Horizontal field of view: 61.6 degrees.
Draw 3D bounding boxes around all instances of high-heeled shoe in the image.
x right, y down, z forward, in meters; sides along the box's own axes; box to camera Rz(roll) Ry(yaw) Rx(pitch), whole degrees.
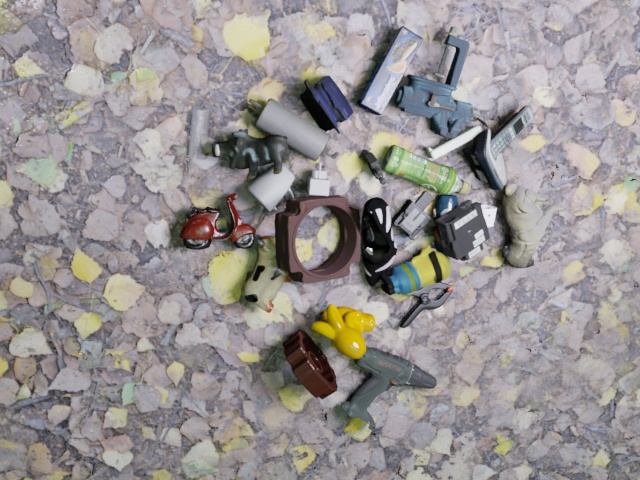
[{"bbox_3d":[0.129,0.015,1.299,0.086,0.145,0.248,12,108,22],"label":"high-heeled shoe"}]

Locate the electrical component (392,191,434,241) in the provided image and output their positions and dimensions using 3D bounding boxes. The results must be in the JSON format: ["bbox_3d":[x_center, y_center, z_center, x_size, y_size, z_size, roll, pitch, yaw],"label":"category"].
[{"bbox_3d":[0.244,-0.066,1.355,0.075,0.048,0.119,43,97,-12],"label":"electrical component"}]

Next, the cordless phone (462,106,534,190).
[{"bbox_3d":[0.454,-0.227,1.307,0.184,0.089,0.146,-42,128,-1],"label":"cordless phone"}]

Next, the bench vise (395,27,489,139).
[{"bbox_3d":[0.298,-0.367,1.259,0.224,0.129,0.240,13,107,-6],"label":"bench vise"}]

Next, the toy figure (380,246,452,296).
[{"bbox_3d":[0.245,0.088,1.359,0.180,0.082,0.089,-25,65,-13],"label":"toy figure"}]

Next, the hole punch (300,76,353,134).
[{"bbox_3d":[0.024,-0.321,1.252,0.092,0.116,0.142,-34,103,-5],"label":"hole punch"}]

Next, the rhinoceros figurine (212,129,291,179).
[{"bbox_3d":[-0.163,-0.205,1.257,0.191,0.073,0.111,1,130,21],"label":"rhinoceros figurine"}]

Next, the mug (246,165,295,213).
[{"bbox_3d":[-0.106,-0.124,1.298,0.109,0.081,0.107,43,87,-9],"label":"mug"}]

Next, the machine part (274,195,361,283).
[{"bbox_3d":[-0.003,-0.004,1.290,0.201,0.087,0.200,-7,101,-30],"label":"machine part"}]

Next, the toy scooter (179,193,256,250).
[{"bbox_3d":[-0.249,-0.046,1.305,0.184,0.075,0.135,-1,102,-8],"label":"toy scooter"}]

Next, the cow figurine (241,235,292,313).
[{"bbox_3d":[-0.130,0.070,1.337,0.127,0.085,0.195,29,99,-16],"label":"cow figurine"}]

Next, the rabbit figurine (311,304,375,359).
[{"bbox_3d":[0.067,0.226,1.339,0.162,0.173,0.122,39,100,-15],"label":"rabbit figurine"}]

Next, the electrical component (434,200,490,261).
[{"bbox_3d":[0.352,-0.016,1.320,0.115,0.058,0.134,-29,117,-15],"label":"electrical component"}]

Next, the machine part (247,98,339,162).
[{"bbox_3d":[-0.064,-0.259,1.273,0.243,0.079,0.079,29,98,-11],"label":"machine part"}]

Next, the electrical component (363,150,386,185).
[{"bbox_3d":[0.133,-0.179,1.313,0.021,0.094,0.063,-29,141,2],"label":"electrical component"}]

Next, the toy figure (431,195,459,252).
[{"bbox_3d":[0.317,-0.038,1.363,0.064,0.058,0.154,10,105,31],"label":"toy figure"}]

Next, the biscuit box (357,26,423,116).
[{"bbox_3d":[0.164,-0.396,1.271,0.063,0.059,0.202,27,99,-10],"label":"biscuit box"}]

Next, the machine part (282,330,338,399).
[{"bbox_3d":[-0.024,0.315,1.354,0.056,0.179,0.179,-37,102,6],"label":"machine part"}]

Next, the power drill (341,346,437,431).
[{"bbox_3d":[0.171,0.401,1.432,0.232,0.086,0.207,32,102,-9],"label":"power drill"}]

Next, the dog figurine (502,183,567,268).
[{"bbox_3d":[0.493,-0.032,1.345,0.172,0.121,0.190,25,100,-9],"label":"dog figurine"}]
